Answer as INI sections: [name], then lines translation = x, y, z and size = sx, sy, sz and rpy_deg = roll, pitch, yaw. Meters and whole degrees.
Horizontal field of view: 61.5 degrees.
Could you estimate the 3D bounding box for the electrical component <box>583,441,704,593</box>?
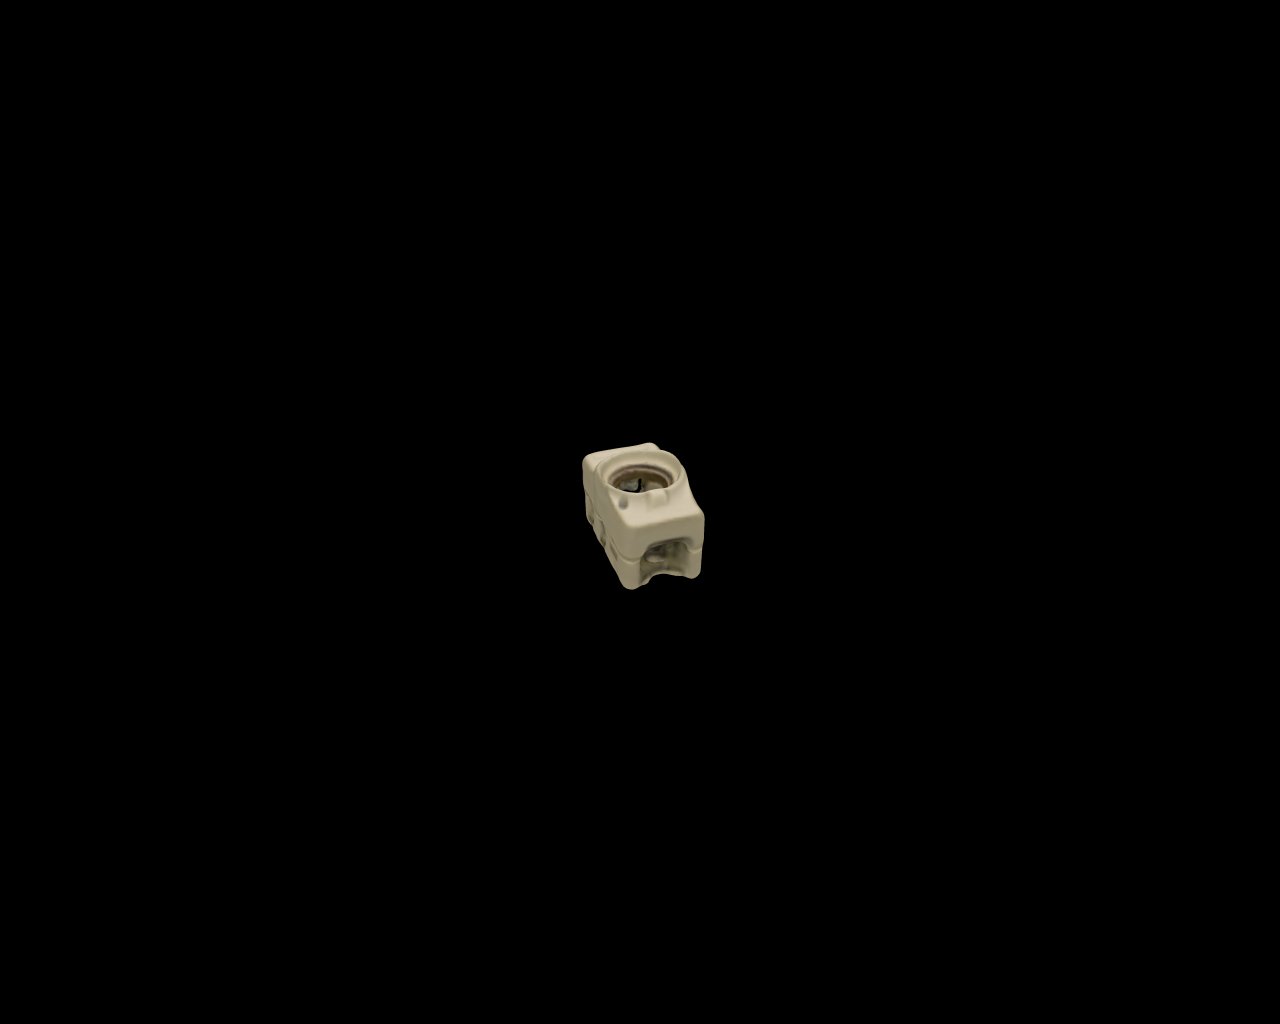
[electrical component]
translation = 0.001, -0.003, 0.650
size = 0.050, 0.055, 0.090
rpy_deg = -10, 35, -15
